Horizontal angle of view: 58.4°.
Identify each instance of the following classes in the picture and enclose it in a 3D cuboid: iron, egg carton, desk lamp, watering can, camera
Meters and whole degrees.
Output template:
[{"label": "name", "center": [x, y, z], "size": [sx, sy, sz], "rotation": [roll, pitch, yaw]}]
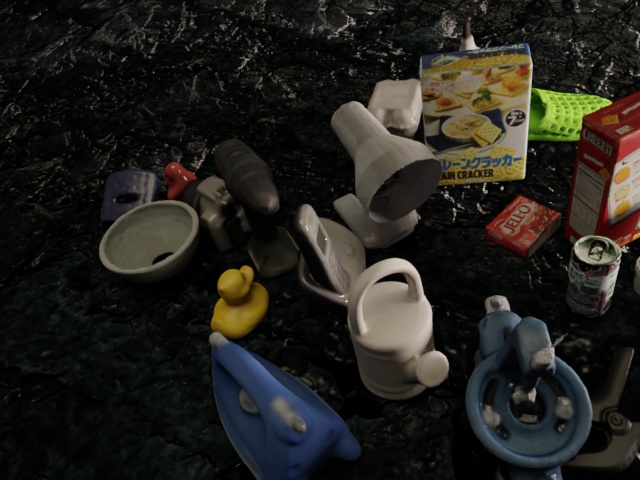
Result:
[{"label": "iron", "center": [-0.075, 0.179, 0.675], "size": [0.119, 0.142, 0.257], "rotation": [-37, 48, -21]}, {"label": "egg carton", "center": [0.146, -0.252, 1.101], "size": [0.107, 0.069, 0.150], "rotation": [3, 47, 18]}, {"label": "desk lamp", "center": [0.084, -0.087, 0.847], "size": [0.118, 0.214, 0.202], "rotation": [-27, 45, -12]}, {"label": "watering can", "center": [0.088, 0.101, 0.672], "size": [0.172, 0.194, 0.101], "rotation": [26, 57, 35]}, {"label": "camera", "center": [-0.166, -0.073, 0.982], "size": [0.136, 0.101, 0.143], "rotation": [29, 59, 36]}]

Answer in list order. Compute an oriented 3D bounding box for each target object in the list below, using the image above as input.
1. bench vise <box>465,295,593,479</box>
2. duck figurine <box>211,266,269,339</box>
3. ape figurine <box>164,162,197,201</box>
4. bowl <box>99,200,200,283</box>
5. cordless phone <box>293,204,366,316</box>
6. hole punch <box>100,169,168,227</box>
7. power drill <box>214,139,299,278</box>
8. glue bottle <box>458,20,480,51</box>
[{"label": "bench vise", "center": [0.195, 0.132, 0.593], "size": [0.121, 0.220, 0.207], "rotation": [-21, 44, -6]}, {"label": "duck figurine", "center": [-0.123, 0.084, 0.824], "size": [0.077, 0.086, 0.105], "rotation": [16, 52, 28]}, {"label": "ape figurine", "center": [-0.253, -0.104, 1.043], "size": [0.076, 0.092, 0.078], "rotation": [16, 52, 28]}, {"label": "bowl", "center": [-0.268, 0.014, 0.941], "size": [0.167, 0.075, 0.167], "rotation": [-8, 44, 8]}, {"label": "cordless phone", "center": [0.007, 0.003, 0.799], "size": [0.094, 0.185, 0.147], "rotation": [-6, 45, 10]}, {"label": "hole punch", "center": [-0.333, -0.065, 1.026], "size": [0.108, 0.091, 0.101], "rotation": [-3, 45, 13]}, {"label": "power drill", "center": [-0.091, -0.046, 0.857], "size": [0.076, 0.209, 0.229], "rotation": [-25, 45, -10]}, {"label": "glue bottle", "center": [0.274, -0.324, 1.063], "size": [0.078, 0.173, 0.037], "rotation": [-36, 48, -20]}]
